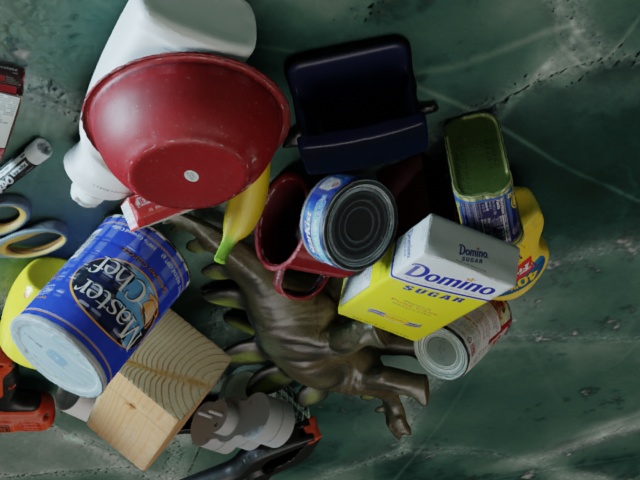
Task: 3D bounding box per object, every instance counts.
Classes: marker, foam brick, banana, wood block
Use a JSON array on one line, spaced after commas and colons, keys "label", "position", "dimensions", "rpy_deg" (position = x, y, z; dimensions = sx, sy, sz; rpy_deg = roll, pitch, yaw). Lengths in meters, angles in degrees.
[{"label": "marker", "position": [-0.282, -0.053, 0.946], "dimensions": [0.121, 0.020, 0.020], "rpy_deg": [-31, 138, 29]}, {"label": "foam brick", "position": [0.090, -0.031, 0.994], "dimensions": [0.051, 0.078, 0.053], "rpy_deg": [-23, 141, 23]}, {"label": "banana", "position": [-0.065, -0.066, 0.928], "dimensions": [0.037, 0.069, 0.198], "rpy_deg": [12, 134, 7]}, {"label": "wood block", "position": [-0.178, 0.165, 1.146], "dimensions": [0.091, 0.090, 0.206], "rpy_deg": [39, 149, 1]}]

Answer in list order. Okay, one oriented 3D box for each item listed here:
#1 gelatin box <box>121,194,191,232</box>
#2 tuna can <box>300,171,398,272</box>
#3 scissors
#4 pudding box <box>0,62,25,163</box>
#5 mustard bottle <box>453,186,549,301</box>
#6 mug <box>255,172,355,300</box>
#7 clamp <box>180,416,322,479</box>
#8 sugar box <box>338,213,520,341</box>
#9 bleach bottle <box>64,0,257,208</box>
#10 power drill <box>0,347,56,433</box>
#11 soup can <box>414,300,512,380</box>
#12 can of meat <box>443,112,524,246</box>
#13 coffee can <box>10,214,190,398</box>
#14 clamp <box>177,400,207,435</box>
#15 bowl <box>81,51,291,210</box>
[{"label": "gelatin box", "position": [-0.134, -0.035, 0.938], "dimensions": [0.073, 0.030, 0.089], "rpy_deg": [-22, -178, -13]}, {"label": "tuna can", "position": [0.027, -0.016, 0.939], "dimensions": [0.085, 0.034, 0.086], "rpy_deg": [-11, 109, -33]}, {"label": "scissors", "position": [-0.341, 0.002, 1.014], "dimensions": [0.202, 0.016, 0.096], "rpy_deg": [-11, 142, 5]}, {"label": "pudding box", "position": [-0.295, -0.101, 0.862], "dimensions": [0.089, 0.039, 0.114], "rpy_deg": [11, 138, -23]}, {"label": "mustard bottle", "position": [0.182, 0.016, 1.078], "dimensions": [0.096, 0.058, 0.191], "rpy_deg": [-25, 152, 5]}, {"label": "mug", "position": [-0.007, 0.001, 0.999], "dimensions": [0.081, 0.093, 0.117], "rpy_deg": [12, 97, -33]}, {"label": "clamp", "position": [-0.071, 0.267, 1.262], "dimensions": [0.210, 0.036, 0.164], "rpy_deg": [-34, 152, 24]}, {"label": "sugar box", "position": [0.095, 0.039, 0.977], "dimensions": [0.093, 0.048, 0.176], "rpy_deg": [20, 155, -16]}, {"label": "bleach bottle", "position": [-0.151, -0.106, 0.862], "dimensions": [0.102, 0.068, 0.251], "rpy_deg": [18, 140, -27]}, {"label": "power drill", "position": [-0.396, 0.159, 1.188], "dimensions": [0.184, 0.057, 0.188], "rpy_deg": [-1, 145, -7]}, {"label": "soup can", "position": [0.154, 0.098, 1.149], "dimensions": [0.102, 0.068, 0.069], "rpy_deg": [-34, 169, -46]}, {"label": "can of meat", "position": [0.145, -0.051, 0.957], "dimensions": [0.057, 0.102, 0.084], "rpy_deg": [-12, 142, 8]}, {"label": "coffee can", "position": [-0.200, 0.060, 0.984], "dimensions": [0.103, 0.140, 0.103], "rpy_deg": [23, 144, 18]}, {"label": "clamp", "position": [-0.144, 0.217, 1.327], "dimensions": [0.171, 0.039, 0.120], "rpy_deg": [5, 148, -22]}, {"label": "bowl", "position": [-0.101, -0.070, 0.814], "dimensions": [0.162, 0.055, 0.162], "rpy_deg": [-4, 149, -2]}]
